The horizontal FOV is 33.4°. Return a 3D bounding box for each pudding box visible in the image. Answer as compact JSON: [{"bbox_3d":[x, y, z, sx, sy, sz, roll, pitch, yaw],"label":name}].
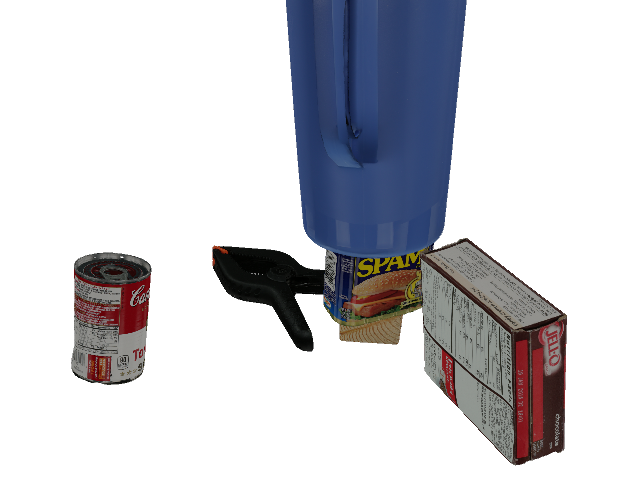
[{"bbox_3d":[0.099,0.062,0.623,0.039,0.090,0.114,-14,28,-20],"label":"pudding box"}]

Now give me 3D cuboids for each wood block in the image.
[{"bbox_3d":[0.085,0.073,1.645,0.091,0.090,0.206,3,22,7],"label":"wood block"}]

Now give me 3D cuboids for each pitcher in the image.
[{"bbox_3d":[0.035,-0.111,0.759,0.149,0.243,0.145,-12,26,-25],"label":"pitcher"}]

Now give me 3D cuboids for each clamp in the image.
[{"bbox_3d":[-0.044,0.054,1.184,0.210,0.036,0.164,17,31,25],"label":"clamp"}]

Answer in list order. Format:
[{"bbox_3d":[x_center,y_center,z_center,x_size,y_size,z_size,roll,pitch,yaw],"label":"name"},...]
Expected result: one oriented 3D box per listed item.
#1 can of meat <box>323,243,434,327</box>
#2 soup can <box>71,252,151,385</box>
[{"bbox_3d":[0.053,0.024,0.972,0.102,0.084,0.057,-12,36,-22],"label":"can of meat"},{"bbox_3d":[-0.189,0.070,0.960,0.068,0.102,0.068,6,19,-2],"label":"soup can"}]
